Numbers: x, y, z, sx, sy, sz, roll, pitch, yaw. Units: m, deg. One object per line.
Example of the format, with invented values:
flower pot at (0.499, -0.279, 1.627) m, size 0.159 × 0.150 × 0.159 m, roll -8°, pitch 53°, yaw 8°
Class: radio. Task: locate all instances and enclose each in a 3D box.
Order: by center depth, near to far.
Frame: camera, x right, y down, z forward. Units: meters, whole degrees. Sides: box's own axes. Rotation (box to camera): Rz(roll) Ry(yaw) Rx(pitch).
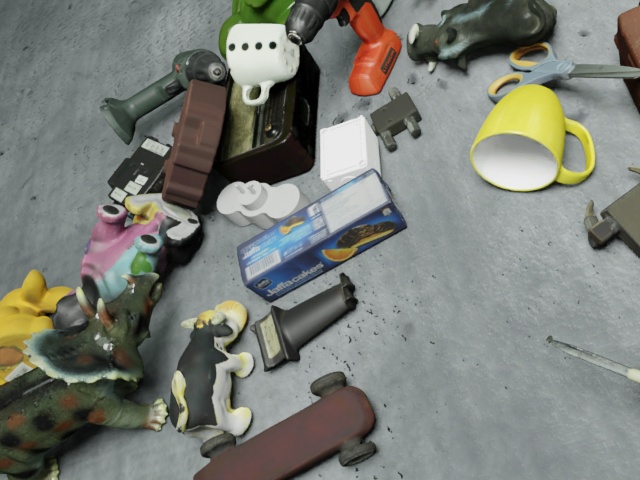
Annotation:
radio at (-0.075, -0.192, 0.797) m, size 0.131 × 0.073 × 0.229 m, roll -12°, pitch 57°, yaw 24°

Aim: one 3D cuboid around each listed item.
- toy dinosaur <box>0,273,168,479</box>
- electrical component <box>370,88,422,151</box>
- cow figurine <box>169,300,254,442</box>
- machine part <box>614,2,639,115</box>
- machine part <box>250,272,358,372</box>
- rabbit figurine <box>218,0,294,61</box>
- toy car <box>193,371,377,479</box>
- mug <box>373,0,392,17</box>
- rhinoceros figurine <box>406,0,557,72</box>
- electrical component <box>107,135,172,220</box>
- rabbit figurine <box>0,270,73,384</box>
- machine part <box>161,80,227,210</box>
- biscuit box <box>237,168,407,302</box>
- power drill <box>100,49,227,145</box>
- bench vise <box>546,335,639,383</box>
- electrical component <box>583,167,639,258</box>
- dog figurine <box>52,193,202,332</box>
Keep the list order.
toy dinosaur at (-0.335, 0.203, 0.640) m, size 0.405 × 0.192 × 0.131 m, roll -36°, pitch 49°, yaw 6°
electrical component at (0.097, -0.161, 0.710) m, size 0.063 × 0.021 × 0.094 m, roll -28°, pitch 52°, yaw 15°
cow figurine at (-0.130, 0.139, 0.617) m, size 0.068 × 0.098 × 0.167 m, roll -21°, pitch 54°, yaw 27°
machine part at (0.401, -0.176, 0.497) m, size 0.202 × 0.087 × 0.201 m, roll -18°, pitch 55°, yaw 23°
machine part at (-0.017, 0.091, 0.619) m, size 0.139 × 0.039 × 0.084 m, roll -36°, pitch 42°, yaw 10°
rabbit figurine at (-0.115, -0.385, 0.914) m, size 0.170 × 0.121 × 0.159 m, roll -33°, pitch 46°, yaw 29°
toy car at (-0.036, 0.213, 0.546) m, size 0.202 × 0.053 × 0.089 m, roll -32°, pitch 61°, yaw 6°
mug at (0.069, -0.397, 0.831) m, size 0.110 × 0.080 × 0.107 m, roll 4°, pitch 74°, yaw 28°
rhinoceros figurine at (0.198, -0.262, 0.672) m, size 0.191 × 0.073 × 0.112 m, roll 7°, pitch 63°, yaw 44°
electrical component at (-0.279, -0.096, 0.872) m, size 0.115 × 0.058 × 0.134 m, roll 27°, pitch 78°, yaw 41°
rabbit figurine at (-0.457, 0.121, 0.816) m, size 0.162 × 0.121 × 0.173 m, roll -52°, pitch 31°, yaw 3°
machine part at (-0.178, -0.133, 0.750) m, size 0.179 × 0.056 × 0.179 m, roll -166°, pitch 90°, yaw -70°
biscuit box at (-0.001, -0.002, 0.647) m, size 0.203 × 0.062 × 0.059 m, roll -30°, pitch 52°, yaw 13°
power drill at (-0.256, -0.247, 0.887) m, size 0.207 × 0.085 × 0.232 m, roll -38°, pitch 29°, yaw 2°
bench vise at (0.286, 0.000, 0.375) m, size 0.224 × 0.240 × 0.129 m, roll -37°, pitch 44°, yaw -14°
electrical component at (0.299, -0.025, 0.497) m, size 0.102 × 0.045 × 0.078 m, roll -44°, pitch 78°, yaw 4°
dog figurine at (-0.274, 0.053, 0.752) m, size 0.108 × 0.191 × 0.219 m, roll 36°, pitch 113°, yaw 10°
